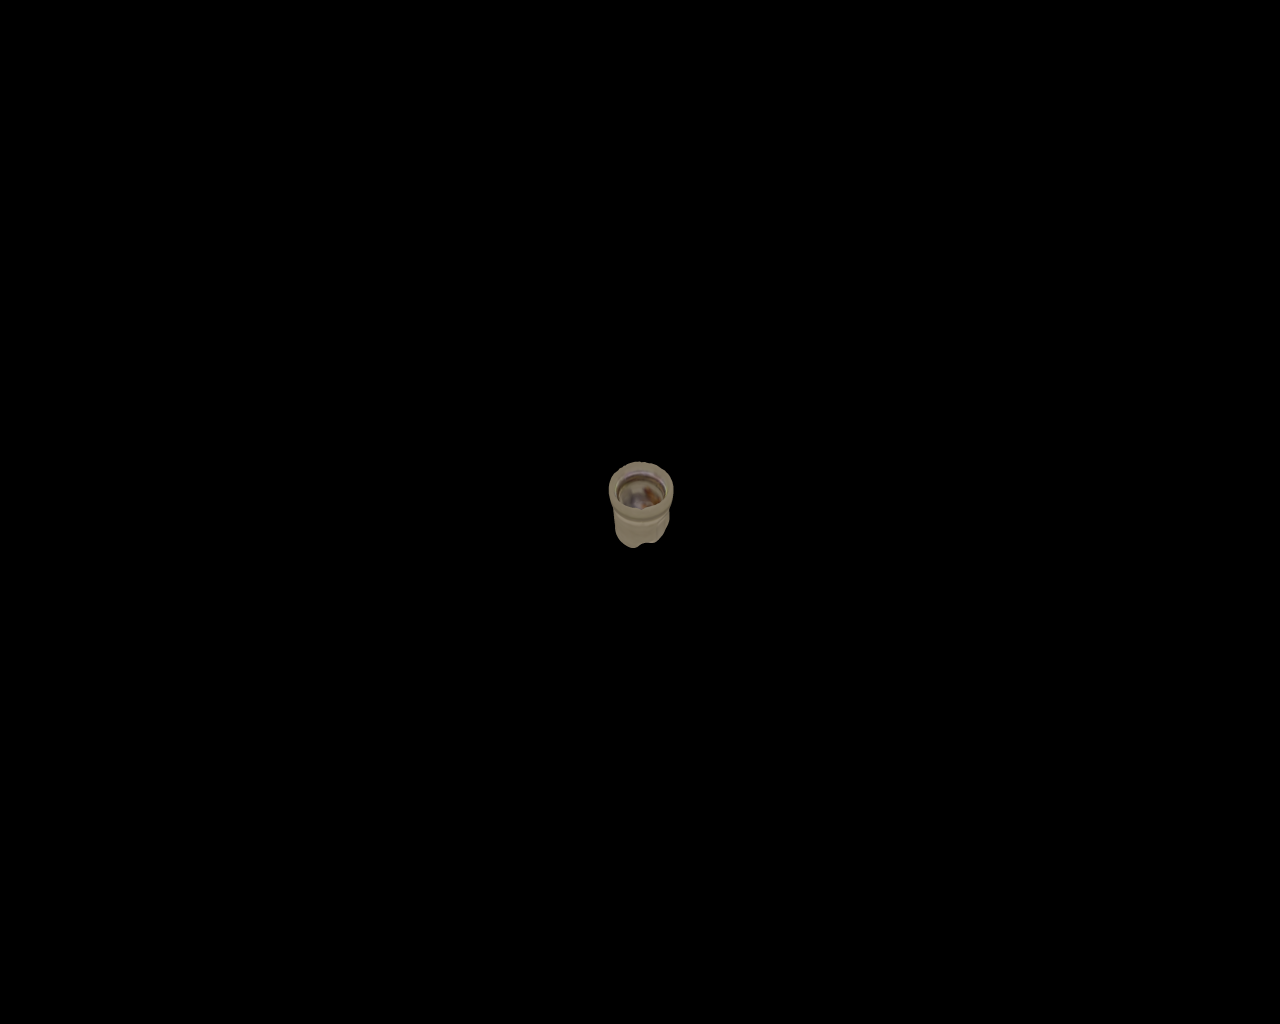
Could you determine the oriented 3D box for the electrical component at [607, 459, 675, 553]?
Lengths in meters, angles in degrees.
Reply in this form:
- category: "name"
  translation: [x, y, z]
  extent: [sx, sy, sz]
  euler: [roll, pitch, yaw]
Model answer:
- category: "electrical component"
  translation: [0.001, -0.003, 0.650]
  extent: [0.040, 0.040, 0.046]
  euler: [0, -38, 0]
